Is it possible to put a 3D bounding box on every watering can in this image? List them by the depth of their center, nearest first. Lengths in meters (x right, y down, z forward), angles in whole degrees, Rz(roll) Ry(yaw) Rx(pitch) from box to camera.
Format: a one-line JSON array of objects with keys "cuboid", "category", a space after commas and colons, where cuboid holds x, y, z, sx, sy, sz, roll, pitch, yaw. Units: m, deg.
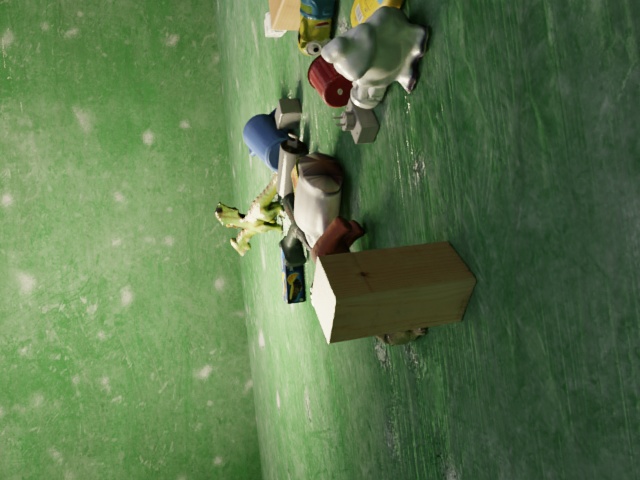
[{"cuboid": [0.004, -0.061, 1.205, 0.356, 0.104, 0.219, -112, 24, -47], "category": "watering can"}]

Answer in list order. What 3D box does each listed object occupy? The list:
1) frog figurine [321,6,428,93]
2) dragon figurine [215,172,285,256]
[{"cuboid": [0.073, -0.295, 0.799, 0.135, 0.160, 0.125, 122, 141, -64], "category": "frog figurine"}, {"cuboid": [-0.255, -0.097, 1.855, 0.125, 0.243, 0.400, -106, 17, -45], "category": "dragon figurine"}]
